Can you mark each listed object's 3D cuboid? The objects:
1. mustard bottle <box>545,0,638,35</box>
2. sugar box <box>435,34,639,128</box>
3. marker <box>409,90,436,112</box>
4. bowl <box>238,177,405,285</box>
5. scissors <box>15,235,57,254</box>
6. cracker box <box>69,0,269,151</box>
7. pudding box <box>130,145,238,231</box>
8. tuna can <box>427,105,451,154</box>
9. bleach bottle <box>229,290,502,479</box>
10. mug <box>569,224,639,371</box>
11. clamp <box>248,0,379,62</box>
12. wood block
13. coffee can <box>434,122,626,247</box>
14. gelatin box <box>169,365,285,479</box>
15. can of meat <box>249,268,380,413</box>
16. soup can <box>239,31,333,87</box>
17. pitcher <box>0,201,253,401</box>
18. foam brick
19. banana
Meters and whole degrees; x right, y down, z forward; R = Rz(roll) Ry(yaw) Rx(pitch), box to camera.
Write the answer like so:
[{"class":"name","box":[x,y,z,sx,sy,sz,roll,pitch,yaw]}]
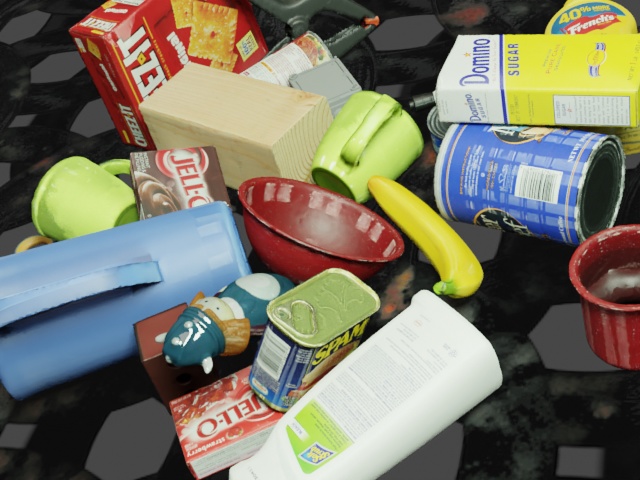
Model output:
[{"class":"mustard bottle","box":[0.290,-0.208,1.132,0.096,0.058,0.191,-13,39,12]},{"class":"sugar box","box":[0.198,-0.144,0.951,0.176,0.048,0.093,6,43,21]},{"class":"marker","box":[0.156,-0.163,1.166,0.121,0.020,0.020,-15,39,6]},{"class":"bowl","box":[-0.006,0.001,0.980,0.162,0.055,0.162,18,20,-7]},{"class":"scissors","box":[-0.261,0.028,1.120,0.202,0.016,0.096,-2,42,20]},{"class":"cracker box","box":[-0.170,-0.233,1.268,0.072,0.164,0.213,17,51,39]},{"class":"pudding box","box":[-0.140,-0.041,1.084,0.090,0.039,0.113,-8,61,-17]},{"class":"tuna can","box":[0.156,-0.116,1.100,0.086,0.033,0.086,-12,40,10]},{"class":"bleach bottle","box":[0.017,0.146,0.833,0.250,0.068,0.103,-34,41,-14]},{"class":"mug","box":[0.248,0.040,0.843,0.093,0.081,0.117,-5,42,17]},{"class":"clamp","box":[-0.033,-0.241,1.275,0.209,0.164,0.036,-4,21,-17]},{"class":"wood block","box":[-0.086,-0.116,1.156,0.206,0.090,0.090,20,53,37]},{"class":"coffee can","box":[0.188,-0.054,0.960,0.141,0.103,0.102,14,50,34]},{"class":"gelatin box","box":[-0.075,0.150,0.891,0.089,0.030,0.073,-23,40,-4]},{"class":"can of meat","box":[-0.007,0.083,0.874,0.057,0.084,0.101,38,40,22]},{"class":"soup can","box":[-0.038,-0.186,1.230,0.102,0.068,0.069,-34,41,-11]},{"class":"pitcher","box":[-0.184,0.048,0.971,0.242,0.145,0.149,-18,36,-3]},{"class":"foam brick","box":[-0.123,0.104,0.926,0.053,0.078,0.051,-23,42,-3]},{"class":"banana","box":[0.101,-0.001,0.968,0.037,0.069,0.198,-48,33,12]}]
